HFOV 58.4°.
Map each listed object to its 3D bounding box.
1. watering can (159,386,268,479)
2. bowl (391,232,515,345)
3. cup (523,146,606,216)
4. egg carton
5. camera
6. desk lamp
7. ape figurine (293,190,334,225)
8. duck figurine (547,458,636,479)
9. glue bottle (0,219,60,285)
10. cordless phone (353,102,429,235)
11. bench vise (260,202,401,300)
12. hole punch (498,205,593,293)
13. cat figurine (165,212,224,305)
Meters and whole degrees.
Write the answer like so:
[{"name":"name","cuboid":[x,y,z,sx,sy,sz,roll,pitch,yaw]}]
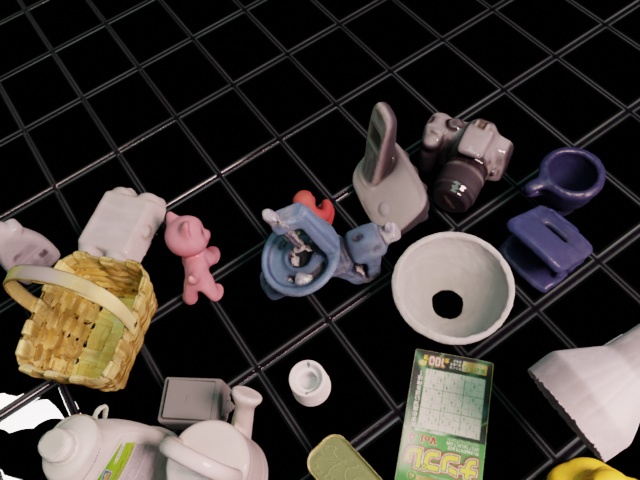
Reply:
[{"name":"watering can","cuboid":[-0.127,0.259,0.681,0.100,0.194,0.173,3,62,9]},{"name":"bowl","cuboid":[0.184,0.076,0.811,0.167,0.075,0.167,-3,62,5]},{"name":"cup","cuboid":[0.355,-0.073,0.860,0.118,0.095,0.091,-19,61,-3]},{"name":"egg carton","cuboid":[-0.316,-0.014,0.922,0.107,0.069,0.150,13,64,13]},{"name":"camera","cuboid":[0.215,-0.122,0.899,0.143,0.101,0.137,23,67,18]},{"name":"desk lamp","cuboid":[0.339,0.164,0.666,0.203,0.214,0.117,-31,62,-10]},{"name":"ape figurine","cuboid":[-0.019,-0.043,0.890,0.077,0.092,0.076,4,62,9]},{"name":"duck figurine","cuboid":[0.325,0.292,0.672,0.104,0.086,0.077,2,62,8]},{"name":"glue bottle","cuboid":[-0.471,0.003,0.872,0.037,0.173,0.078,35,71,23]},{"name":"cordless phone","cuboid":[0.105,-0.103,0.854,0.094,0.185,0.147,-24,62,-6]},{"name":"bench vise","cuboid":[0.001,-0.006,0.794,0.207,0.220,0.121,-31,63,-10]},{"name":"hole punch","cuboid":[0.326,0.001,0.825,0.101,0.091,0.108,-36,64,-12]},{"name":"cat figurine","cuboid":[-0.195,0.019,0.862,0.067,0.118,0.127,-13,61,0]}]
